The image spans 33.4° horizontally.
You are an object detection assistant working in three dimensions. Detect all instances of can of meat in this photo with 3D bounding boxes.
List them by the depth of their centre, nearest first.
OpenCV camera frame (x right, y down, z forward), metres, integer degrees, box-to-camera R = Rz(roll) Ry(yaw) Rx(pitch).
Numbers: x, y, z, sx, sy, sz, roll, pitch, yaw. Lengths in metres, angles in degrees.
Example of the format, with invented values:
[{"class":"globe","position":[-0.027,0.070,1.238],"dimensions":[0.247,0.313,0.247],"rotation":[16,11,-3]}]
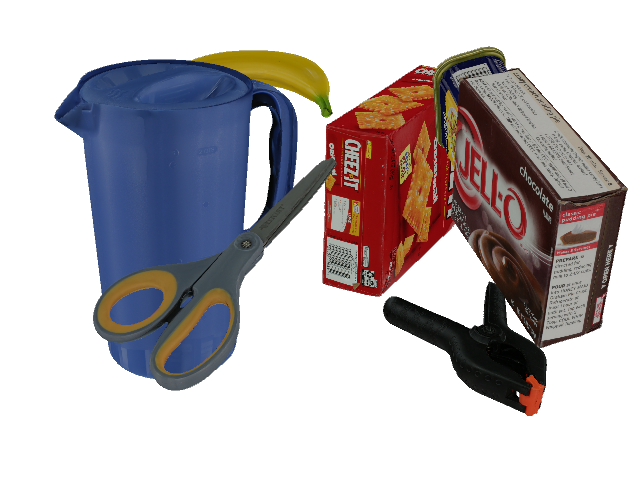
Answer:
[{"class":"can of meat","position":[0.126,-0.078,0.801],"dimensions":[0.057,0.084,0.102],"rotation":[-16,-37,-3]}]

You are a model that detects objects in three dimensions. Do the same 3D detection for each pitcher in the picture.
[{"class":"pitcher","position":[-0.111,-0.017,0.856],"dimensions":[0.149,0.243,0.144],"rotation":[11,27,18]}]

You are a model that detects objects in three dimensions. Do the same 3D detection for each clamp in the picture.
[{"class":"clamp","position":[0.146,0.086,0.921],"dimensions":[0.120,0.039,0.172],"rotation":[-18,38,-26]}]

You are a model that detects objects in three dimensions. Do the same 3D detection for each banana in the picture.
[{"class":"banana","position":[-0.071,-0.174,1.129],"dimensions":[0.198,0.037,0.069],"rotation":[10,44,19]}]

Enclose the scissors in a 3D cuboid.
[{"class":"scissors","position":[-0.066,0.007,0.656],"dimensions":[0.096,0.201,0.016],"rotation":[12,-42,14]}]

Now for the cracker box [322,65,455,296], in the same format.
[{"class":"cracker box","position":[0.081,-0.064,1.046],"dimensions":[0.072,0.164,0.213],"rotation":[15,29,26]}]

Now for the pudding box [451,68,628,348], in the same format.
[{"class":"pudding box","position":[0.102,-0.019,0.526],"dimensions":[0.039,0.090,0.113],"rotation":[-15,41,-13]}]
